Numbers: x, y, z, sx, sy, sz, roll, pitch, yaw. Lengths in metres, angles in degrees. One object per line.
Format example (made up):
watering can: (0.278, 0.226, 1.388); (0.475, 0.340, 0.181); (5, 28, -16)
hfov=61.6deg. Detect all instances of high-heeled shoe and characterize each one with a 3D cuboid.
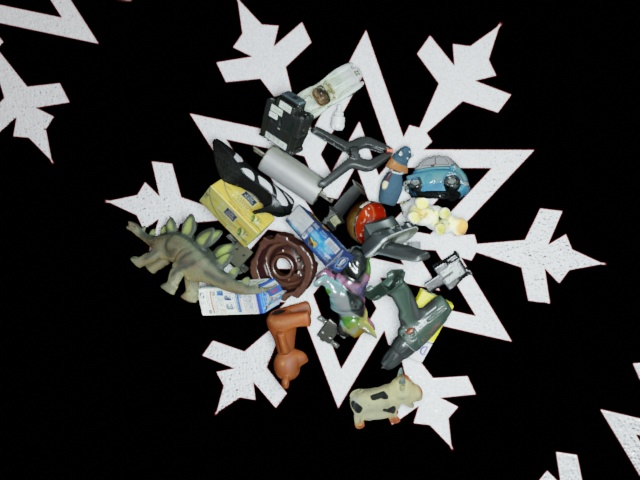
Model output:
high-heeled shoe: (-0.163, -0.163, 1.364); (0.086, 0.145, 0.248); (-33, 84, 44)

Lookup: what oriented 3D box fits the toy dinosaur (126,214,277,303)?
toy dinosaur: (-0.319, 0.051, 1.356); (0.472, 0.105, 0.198); (30, 88, 22)

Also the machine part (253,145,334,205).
machine part: (-0.069, -0.165, 1.367); (0.243, 0.079, 0.079); (33, 99, -1)

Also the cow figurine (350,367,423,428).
cow figurine: (0.175, 0.416, 1.422); (0.195, 0.085, 0.127); (-11, 103, 6)

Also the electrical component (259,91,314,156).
electrical component: (-0.081, -0.293, 1.323); (0.115, 0.058, 0.134); (36, 130, 15)

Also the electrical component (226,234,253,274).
electrical component: (-0.225, 0.043, 1.424); (0.102, 0.045, 0.078); (37, 70, -4)

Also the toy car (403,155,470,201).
toy car: (0.291, -0.156, 1.336); (0.162, 0.109, 0.103); (2, 75, 15)

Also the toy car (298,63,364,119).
toy car: (0.015, -0.365, 1.344); (0.202, 0.056, 0.073); (-31, 94, 8)

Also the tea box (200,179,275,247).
tea box: (-0.209, -0.076, 1.370); (0.169, 0.098, 0.068); (44, 127, -3)

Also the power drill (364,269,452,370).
power drill: (0.198, 0.189, 1.324); (0.232, 0.086, 0.207); (-38, 103, 1)

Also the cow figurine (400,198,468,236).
cow figurine: (0.285, -0.054, 1.355); (0.167, 0.098, 0.068); (22, 93, -18)

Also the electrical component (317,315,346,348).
electrical component: (0.023, 0.244, 1.439); (0.094, 0.021, 0.063); (37, 99, -1)

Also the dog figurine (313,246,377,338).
dog figurine: (0.094, 0.147, 1.383); (0.191, 0.108, 0.219); (-39, 97, 5)

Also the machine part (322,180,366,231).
machine part: (0.062, -0.087, 1.374); (0.039, 0.084, 0.139); (38, 90, 31)

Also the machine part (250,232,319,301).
machine part: (-0.091, 0.066, 1.386); (0.180, 0.056, 0.179); (5, 104, 20)

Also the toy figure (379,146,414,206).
toy figure: (0.189, -0.163, 1.354); (0.058, 0.064, 0.154); (19, 99, 16)

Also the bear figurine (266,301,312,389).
bear figurine: (-0.069, 0.274, 1.403); (0.132, 0.120, 0.195); (-14, 98, 2)

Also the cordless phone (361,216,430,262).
cordless phone: (0.206, 0.007, 1.297); (0.184, 0.146, 0.088); (17, 116, 46)

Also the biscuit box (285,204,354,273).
biscuit box: (-0.003, -0.004, 1.334); (0.059, 0.062, 0.203); (-48, 53, 7)

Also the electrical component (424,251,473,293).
electrical component: (0.324, 0.090, 1.383); (0.119, 0.048, 0.075); (-39, 93, 8)
